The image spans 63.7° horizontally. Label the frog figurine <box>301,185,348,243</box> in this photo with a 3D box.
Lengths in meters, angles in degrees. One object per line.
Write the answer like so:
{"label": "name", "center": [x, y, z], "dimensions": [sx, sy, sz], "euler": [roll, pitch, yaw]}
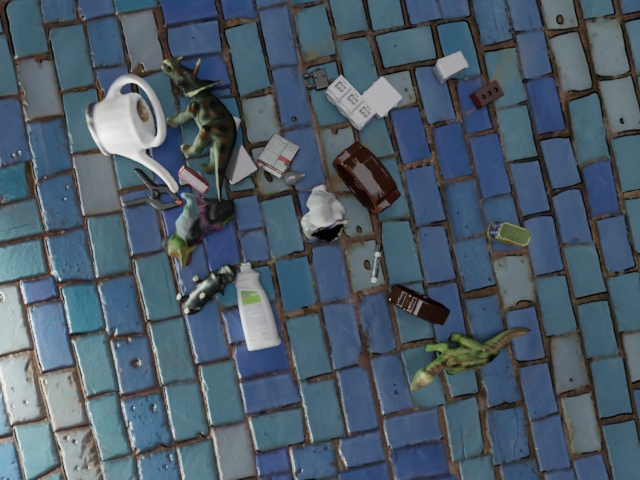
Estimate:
{"label": "frog figurine", "center": [0.005, -0.076, 1.519], "dimensions": [0.137, 0.120, 0.163], "euler": [-29, 55, 6]}

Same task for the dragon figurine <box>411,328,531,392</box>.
{"label": "dragon figurine", "center": [0.438, 0.328, 1.450], "dimensions": [0.410, 0.242, 0.122], "euler": [-21, 87, 0]}

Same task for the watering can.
{"label": "watering can", "center": [-0.531, -0.288, 1.462], "dimensions": [0.224, 0.105, 0.344], "euler": [-8, 104, 16]}
